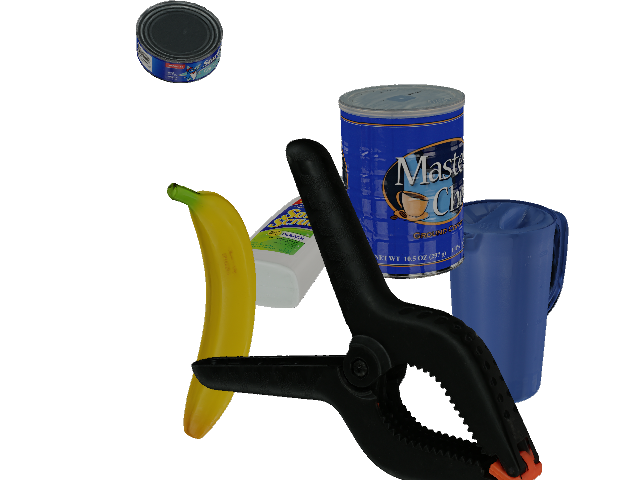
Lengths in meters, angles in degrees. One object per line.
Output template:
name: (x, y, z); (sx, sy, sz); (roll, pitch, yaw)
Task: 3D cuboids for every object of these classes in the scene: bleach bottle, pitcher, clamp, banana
bleach bottle: (-0.025, -0.012, 1.339); (0.103, 0.068, 0.250); (8, 34, 20)
pitcher: (0.234, 0.074, 1.342); (0.149, 0.243, 0.145); (2, 21, 12)
clamp: (0.029, 0.053, 0.564); (0.210, 0.165, 0.036); (30, 24, 28)
banana: (-0.077, 0.046, 0.772); (0.069, 0.198, 0.037); (-15, 23, -31)

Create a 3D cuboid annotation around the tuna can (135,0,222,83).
tuna can: (-0.141, -0.198, 1.067); (0.086, 0.086, 0.034); (0, -35, -9)

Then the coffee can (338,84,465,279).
coffee can: (0.069, -0.051, 0.888); (0.103, 0.140, 0.103); (-2, 19, 1)
